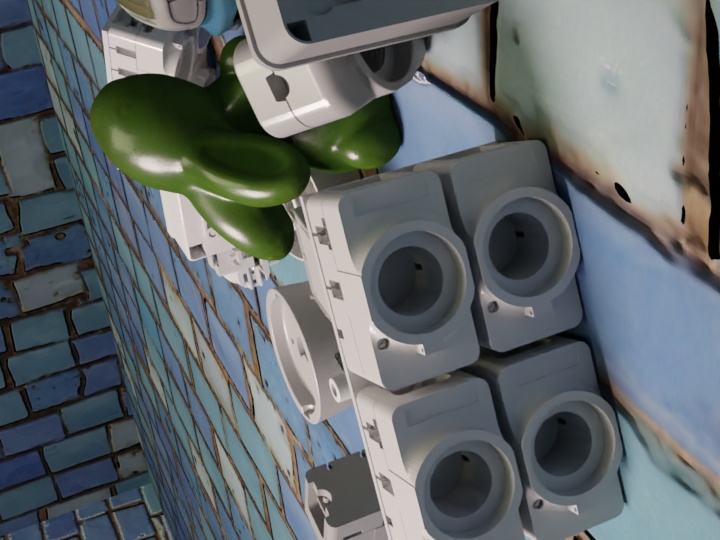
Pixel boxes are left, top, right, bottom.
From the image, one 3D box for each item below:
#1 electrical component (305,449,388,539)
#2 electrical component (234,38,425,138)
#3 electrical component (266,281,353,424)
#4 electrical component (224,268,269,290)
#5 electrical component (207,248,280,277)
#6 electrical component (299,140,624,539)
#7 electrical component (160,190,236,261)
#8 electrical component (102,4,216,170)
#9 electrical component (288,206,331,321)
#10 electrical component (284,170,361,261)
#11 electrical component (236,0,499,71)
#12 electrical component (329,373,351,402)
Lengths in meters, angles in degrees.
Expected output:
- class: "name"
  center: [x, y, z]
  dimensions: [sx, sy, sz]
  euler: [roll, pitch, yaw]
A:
- class: "electrical component"
  center: [0.009, 0.164, 0.775]
  dimensions: [0.055, 0.089, 0.050]
  euler: [94, 153, -48]
- class: "electrical component"
  center: [-0.010, -0.112, 0.556]
  dimensions: [0.059, 0.095, 0.053]
  euler: [-12, 110, 39]
- class: "electrical component"
  center: [-0.024, 0.057, 0.822]
  dimensions: [0.108, 0.060, 0.108]
  euler: [163, 90, -72]
- class: "electrical component"
  center: [-0.115, -0.003, 1.073]
  dimensions: [0.046, 0.040, 0.040]
  euler: [28, 133, 58]
- class: "electrical component"
  center: [-0.121, -0.060, 0.998]
  dimensions: [0.079, 0.063, 0.121]
  euler: [-140, 36, -59]
- class: "electrical component"
  center: [0.052, 0.042, 0.508]
  dimensions: [0.060, 0.105, 0.186]
  euler: [-168, 62, -70]
- class: "electrical component"
  center: [-0.102, -0.077, 0.854]
  dimensions: [0.056, 0.109, 0.108]
  euler: [49, 151, 46]
- class: "electrical component"
  center: [-0.176, -0.177, 0.970]
  dimensions: [0.186, 0.060, 0.105]
  euler: [103, -175, -58]
- class: "electrical component"
  center: [0.000, 0.000, 0.709]
  dimensions: [0.061, 0.061, 0.096]
  euler: [53, 162, 46]
- class: "electrical component"
  center: [-0.031, -0.057, 0.771]
  dimensions: [0.099, 0.064, 0.099]
  euler: [37, 139, 40]
- class: "electrical component"
  center: [0.000, -0.140, 0.483]
  dimensions: [0.057, 0.113, 0.078]
  euler: [-6, 101, 69]
- class: "electrical component"
  center: [0.011, 0.072, 0.730]
  dimensions: [0.048, 0.062, 0.048]
  euler: [162, 90, -72]
